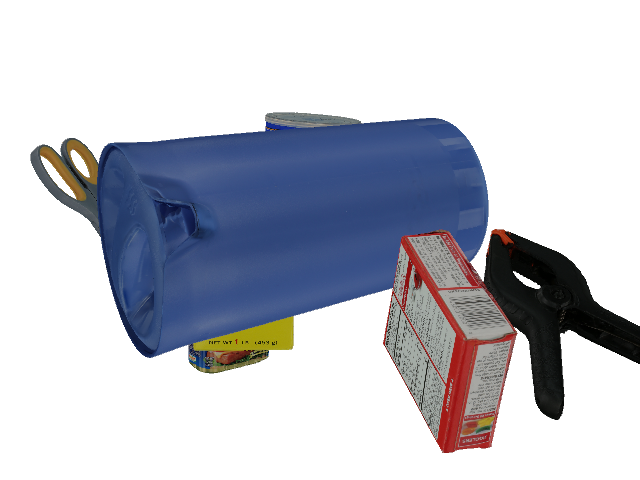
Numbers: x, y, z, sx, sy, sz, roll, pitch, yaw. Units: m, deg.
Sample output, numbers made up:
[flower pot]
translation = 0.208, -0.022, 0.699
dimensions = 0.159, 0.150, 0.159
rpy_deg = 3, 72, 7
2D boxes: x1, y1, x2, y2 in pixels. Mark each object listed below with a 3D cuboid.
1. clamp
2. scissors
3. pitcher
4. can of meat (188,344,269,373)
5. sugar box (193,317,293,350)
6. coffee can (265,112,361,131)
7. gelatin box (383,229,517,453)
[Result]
[clamp]
translation = 0.183, 0.053, 0.782
dimensions = 0.120, 0.039, 0.171
rpy_deg = -4, 45, -20
[scissors]
translation = -0.216, -0.026, 1.087
dimensions = 0.016, 0.201, 0.096
rpy_deg = -28, 26, 25
[pitcher]
translation = -0.021, -0.011, 0.708
dimensions = 0.242, 0.145, 0.149
rpy_deg = -11, 37, -24
[can of meat]
translation = -0.107, 0.102, 1.251
dimensions = 0.101, 0.084, 0.058
rpy_deg = -9, 19, -37
[sugar box]
translation = -0.069, 0.010, 0.963
dimensions = 0.093, 0.176, 0.048
rpy_deg = -1, 14, -5
[coffee can]
translation = -0.013, -0.062, 1.148
dimensions = 0.103, 0.140, 0.103
rpy_deg = 4, 12, -1
[gelatin box]
translation = 0.063, 0.049, 0.534
dimensions = 0.030, 0.073, 0.089
rpy_deg = -5, 35, -16
